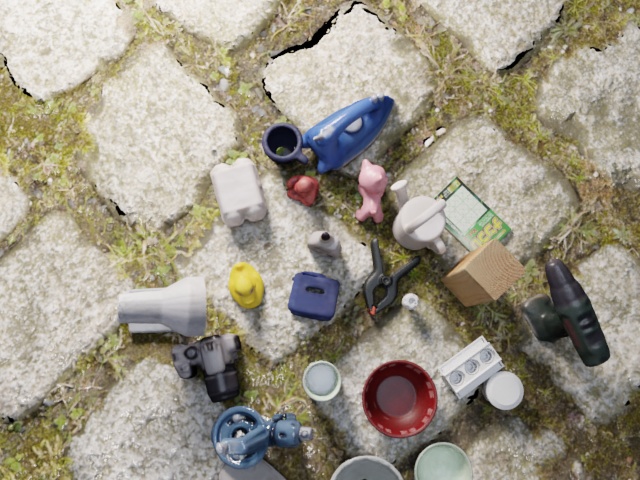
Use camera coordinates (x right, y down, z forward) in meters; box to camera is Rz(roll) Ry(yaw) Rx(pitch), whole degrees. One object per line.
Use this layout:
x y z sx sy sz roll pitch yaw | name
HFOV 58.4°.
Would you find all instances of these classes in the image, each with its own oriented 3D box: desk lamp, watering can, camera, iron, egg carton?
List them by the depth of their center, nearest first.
-0.317 0.142 1.171 0.203 0.213 0.118 -3 80 -2 | desk lamp
-0.231 0.275 1.208 0.143 0.101 0.137 -14 81 -4 | camera
0.212 -0.047 1.229 0.173 0.194 0.101 34 81 4 | watering can
0.075 -0.270 1.290 0.258 0.141 0.118 -38 83 -7 | iron
-0.182 -0.108 1.291 0.107 0.069 0.150 -17 81 -4 | egg carton

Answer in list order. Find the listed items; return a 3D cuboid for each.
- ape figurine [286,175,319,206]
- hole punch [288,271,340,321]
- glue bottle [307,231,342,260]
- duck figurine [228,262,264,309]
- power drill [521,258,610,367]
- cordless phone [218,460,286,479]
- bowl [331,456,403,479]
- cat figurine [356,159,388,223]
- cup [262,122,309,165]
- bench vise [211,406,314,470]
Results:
-0.036 -0.116 1.286 0.076 0.092 0.078 -25 82 -6 | ape figurine
-0.015 0.120 1.246 0.108 0.091 0.101 11 80 0 | hole punch
0.011 0.004 1.225 0.078 0.173 0.037 24 80 3 | glue bottle
-0.164 0.097 1.248 0.077 0.086 0.104 -17 81 -4 | duck figurine
0.503 0.153 1.196 0.075 0.208 0.229 -28 82 -6 | power drill
-0.136 0.497 1.130 0.147 0.185 0.094 35 81 5 | cordless phone
0.095 0.528 1.188 0.167 0.075 0.167 0 80 -2 | bowl
0.118 -0.110 1.276 0.067 0.118 0.128 1 80 -1 | cat figurine
-0.072 -0.201 1.297 0.117 0.095 0.092 38 81 5 | cup
-0.124 0.380 1.133 0.207 0.219 0.121 -20 81 -5 | bench vise
